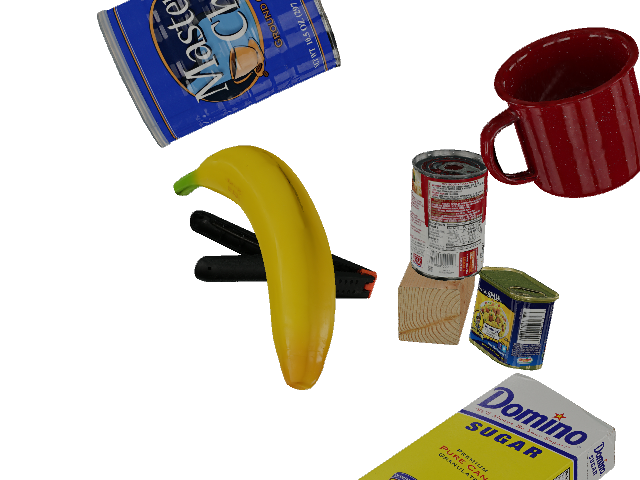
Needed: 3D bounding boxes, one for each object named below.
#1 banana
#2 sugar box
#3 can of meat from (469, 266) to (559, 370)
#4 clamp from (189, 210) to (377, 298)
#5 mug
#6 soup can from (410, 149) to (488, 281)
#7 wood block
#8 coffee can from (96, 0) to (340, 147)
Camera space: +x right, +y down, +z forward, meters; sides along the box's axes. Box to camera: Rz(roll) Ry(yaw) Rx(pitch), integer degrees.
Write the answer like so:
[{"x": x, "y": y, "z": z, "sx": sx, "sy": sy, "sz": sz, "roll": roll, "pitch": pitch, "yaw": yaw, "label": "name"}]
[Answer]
[{"x": -0.028, "y": -0.002, "z": 0.608, "sx": 0.037, "sy": 0.070, "sz": 0.198, "roll": 15, "pitch": 27, "yaw": -35, "label": "banana"}, {"x": 0.109, "y": 0.163, "z": 0.729, "sx": 0.176, "sy": 0.048, "sz": 0.093, "roll": -31, "pitch": 39, "yaw": -27, "label": "sugar box"}, {"x": 0.206, "y": 0.084, "z": 1.154, "sx": 0.057, "sy": 0.084, "sz": 0.102, "roll": 2, "pitch": 16, "yaw": -22, "label": "can of meat"}, {"x": -0.042, "y": 0.027, "z": 1.120, "sx": 0.210, "sy": 0.036, "sz": 0.164, "roll": 16, "pitch": 18, "yaw": -7, "label": "clamp"}, {"x": 0.160, "y": -0.077, "z": 0.707, "sx": 0.117, "sy": 0.081, "sz": 0.093, "roll": -29, "pitch": 33, "yaw": -7, "label": "mug"}, {"x": 0.115, "y": -0.023, "z": 0.959, "sx": 0.068, "sy": 0.102, "sz": 0.068, "roll": -1, "pitch": 24, "yaw": 0, "label": "soup can"}, {"x": 0.180, "y": 0.072, "z": 1.623, "sx": 0.091, "sy": 0.090, "sz": 0.206, "roll": 3, "pitch": 22, "yaw": 13, "label": "wood block"}, {"x": -0.070, "y": -0.140, "z": 0.747, "sx": 0.140, "sy": 0.103, "sz": 0.103, "roll": -25, "pitch": 1, "yaw": -1, "label": "coffee can"}]
